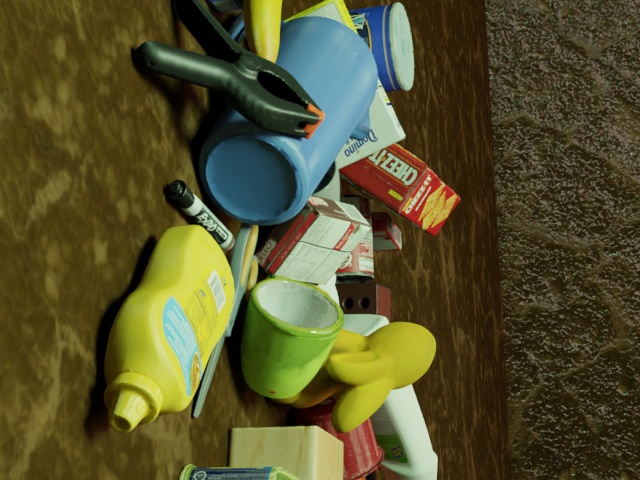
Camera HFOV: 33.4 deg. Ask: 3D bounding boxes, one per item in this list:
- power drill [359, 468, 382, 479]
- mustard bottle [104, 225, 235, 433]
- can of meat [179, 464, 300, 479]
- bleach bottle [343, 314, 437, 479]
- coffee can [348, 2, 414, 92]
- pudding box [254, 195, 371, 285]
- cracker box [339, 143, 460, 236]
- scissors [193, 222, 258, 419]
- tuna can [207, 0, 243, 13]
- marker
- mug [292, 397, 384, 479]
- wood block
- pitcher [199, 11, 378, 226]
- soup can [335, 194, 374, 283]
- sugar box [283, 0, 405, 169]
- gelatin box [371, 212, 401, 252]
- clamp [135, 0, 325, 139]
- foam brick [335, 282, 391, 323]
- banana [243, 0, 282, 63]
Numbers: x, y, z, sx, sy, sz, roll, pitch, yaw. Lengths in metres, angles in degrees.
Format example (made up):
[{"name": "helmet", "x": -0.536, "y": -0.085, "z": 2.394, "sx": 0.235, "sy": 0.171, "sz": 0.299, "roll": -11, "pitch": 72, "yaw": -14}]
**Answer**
[{"name": "power drill", "x": 0.065, "y": 0.317, "z": 1.371, "sx": 0.187, "sy": 0.057, "sz": 0.184, "roll": -69, "pitch": 150, "yaw": -56}, {"name": "mustard bottle", "x": -0.119, "y": 0.076, "z": 0.813, "sx": 0.191, "sy": 0.058, "sz": 0.096, "roll": -70, "pitch": 152, "yaw": -55}, {"name": "can of meat", "x": -0.064, "y": 0.226, "z": 0.914, "sx": 0.102, "sy": 0.084, "sz": 0.057, "roll": 52, "pitch": 36, "yaw": -62}, {"name": "bleach bottle", "x": 0.075, "y": 0.212, "z": 1.277, "sx": 0.068, "sy": 0.103, "sz": 0.251, "roll": -37, "pitch": 113, "yaw": -41}, {"name": "coffee can", "x": 0.033, "y": -0.221, "z": 1.266, "sx": 0.102, "sy": 0.140, "sz": 0.103, "roll": -5, "pitch": 90, "yaw": -74}, {"name": "pudding box", "x": -0.007, "y": 0.001, "z": 1.122, "sx": 0.039, "sy": 0.090, "sz": 0.113, "roll": 48, "pitch": 19, "yaw": 29}, {"name": "cracker box", "x": 0.076, "y": -0.087, "z": 1.328, "sx": 0.072, "sy": 0.164, "sz": 0.213, "roll": -56, "pitch": 162, "yaw": 3}, {"name": "scissors", "x": -0.085, "y": 0.079, "z": 0.999, "sx": 0.096, "sy": 0.016, "sz": 0.201, "roll": 78, "pitch": 23, "yaw": -68}, {"name": "tuna can", "x": -0.091, "y": -0.267, "z": 1.049, "sx": 0.086, "sy": 0.034, "sz": 0.086, "roll": -4, "pitch": 90, "yaw": -74}, {"name": "marker", "x": -0.106, "y": -0.021, "z": 0.953, "sx": 0.121, "sy": 0.020, "sz": 0.020, "roll": 54, "pitch": 35, "yaw": -61}, {"name": "mug", "x": 0.014, "y": 0.211, "z": 1.197, "sx": 0.117, "sy": 0.093, "sz": 0.081, "roll": -142, "pitch": -145, "yaw": -70}, {"name": "wood block", "x": -0.033, "y": 0.285, "z": 0.990, "sx": 0.090, "sy": 0.090, "sz": 0.206, "roll": 49, "pitch": 40, "yaw": -62}, {"name": "pitcher", "x": -0.039, "y": -0.125, "z": 1.053, "sx": 0.242, "sy": 0.149, "sz": 0.145, "roll": -64, "pitch": 161, "yaw": -54}, {"name": "soup can", "x": 0.031, "y": 0.000, "z": 1.328, "sx": 0.068, "sy": 0.069, "sz": 0.102, "roll": 31, "pitch": 55, "yaw": -70}, {"name": "sugar box", "x": 0.018, "y": -0.175, "z": 1.198, "sx": 0.176, "sy": 0.093, "sz": 0.048, "roll": 65, "pitch": 14, "yaw": -5}, {"name": "gelatin box", "x": 0.065, "y": -0.010, "z": 1.436, "sx": 0.089, "sy": 0.073, "sz": 0.030, "roll": 46, "pitch": 43, "yaw": -64}, {"name": "clamp", "x": -0.073, "y": -0.151, "z": 0.929, "sx": 0.171, "sy": 0.039, "sz": 0.120, "roll": 29, "pitch": 43, "yaw": -19}, {"name": "foam brick", "x": 0.045, "y": 0.082, "z": 1.326, "sx": 0.051, "sy": 0.078, "sz": 0.053, "roll": 19, "pitch": 69, "yaw": -63}, {"name": "banana", "x": -0.045, "y": -0.243, "z": 1.048, "sx": 0.069, "sy": 0.037, "sz": 0.197, "roll": 53, "pitch": 32, "yaw": -27}]
